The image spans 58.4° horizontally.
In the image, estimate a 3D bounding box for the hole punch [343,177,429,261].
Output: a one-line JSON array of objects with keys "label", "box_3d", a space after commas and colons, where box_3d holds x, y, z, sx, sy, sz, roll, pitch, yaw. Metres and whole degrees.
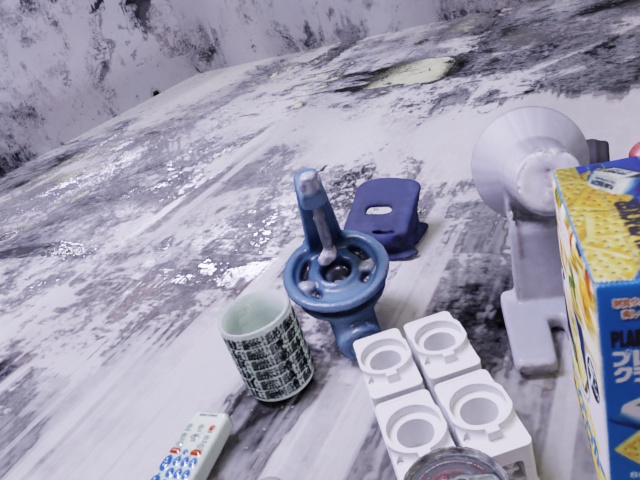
[{"label": "hole punch", "box_3d": [0.094, -0.031, 0.825, 0.108, 0.091, 0.101, 0, 32, 32]}]

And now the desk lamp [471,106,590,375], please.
[{"label": "desk lamp", "box_3d": [0.224, -0.014, 0.572, 0.117, 0.214, 0.203, -11, 27, 14]}]

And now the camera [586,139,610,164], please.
[{"label": "camera", "box_3d": [0.332, -0.105, 0.807, 0.136, 0.101, 0.143, -4, 30, 26]}]

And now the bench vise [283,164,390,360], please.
[{"label": "bench vise", "box_3d": [-0.004, 0.008, 0.666, 0.122, 0.220, 0.206, -27, 28, -18]}]

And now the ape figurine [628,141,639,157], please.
[{"label": "ape figurine", "box_3d": [0.408, -0.082, 0.726, 0.076, 0.092, 0.077, -28, 28, -19]}]
